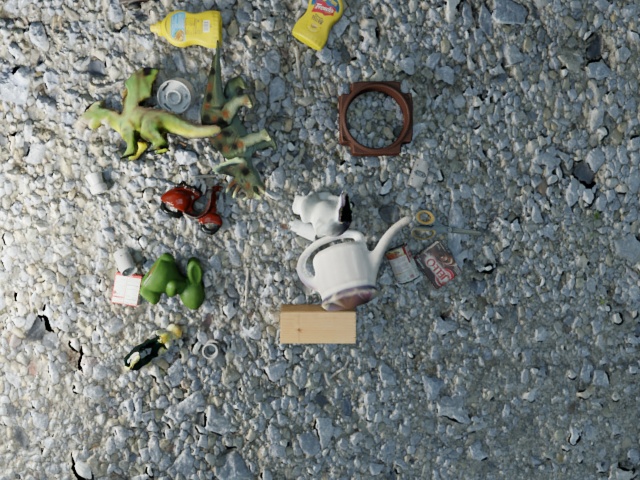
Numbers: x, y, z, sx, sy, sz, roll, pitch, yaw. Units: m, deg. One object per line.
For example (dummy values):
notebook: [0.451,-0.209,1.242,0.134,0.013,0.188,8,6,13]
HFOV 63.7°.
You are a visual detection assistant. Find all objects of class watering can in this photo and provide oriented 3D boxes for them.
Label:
watering can: [0.104,0.065,1.393,0.346,0.229,0.102,-18,-28,12]

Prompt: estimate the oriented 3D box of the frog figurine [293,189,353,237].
frog figurine: [0.004,-0.072,1.423,0.159,0.140,0.121,-5,-23,23]

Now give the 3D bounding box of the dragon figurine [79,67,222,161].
dragon figurine: [-0.457,-0.344,1.370,0.409,0.243,0.122,-12,-1,16]
